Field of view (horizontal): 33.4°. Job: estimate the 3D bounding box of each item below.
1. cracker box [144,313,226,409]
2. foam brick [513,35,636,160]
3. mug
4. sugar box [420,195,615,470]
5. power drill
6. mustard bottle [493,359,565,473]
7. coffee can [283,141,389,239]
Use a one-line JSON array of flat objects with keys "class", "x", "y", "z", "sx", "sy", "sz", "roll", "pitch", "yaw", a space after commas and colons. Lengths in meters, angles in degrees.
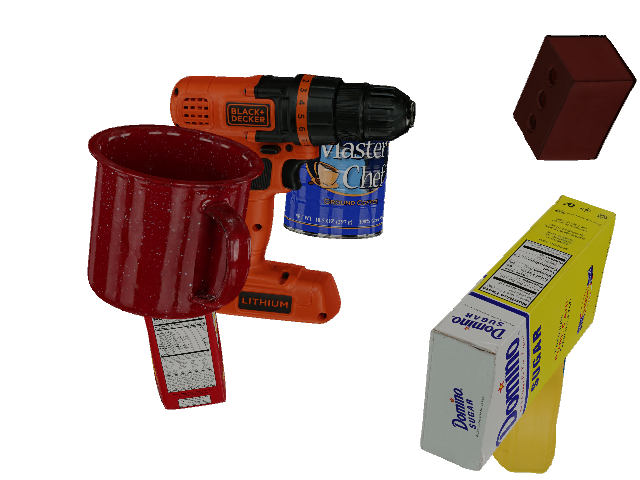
[{"class": "cracker box", "x": -0.144, "y": 0.038, "z": 1.046, "sx": 0.072, "sy": 0.164, "sz": 0.214, "roll": -9, "pitch": -43, "yaw": -6}, {"class": "foam brick", "x": 0.181, "y": -0.102, "z": 0.768, "sx": 0.051, "sy": 0.053, "sz": 0.078, "roll": -5, "pitch": -41, "yaw": -18}, {"class": "mug", "x": -0.074, "y": -0.005, "z": 0.570, "sx": 0.093, "sy": 0.081, "sz": 0.117, "roll": -10, "pitch": 29, "yaw": -41}, {"class": "sugar box", "x": 0.124, "y": 0.052, "z": 0.653, "sx": 0.048, "sy": 0.093, "sz": 0.176, "roll": 20, "pitch": 39, "yaw": 25}, {"class": "power drill", "x": -0.021, "y": -0.033, "z": 0.812, "sx": 0.184, "sy": 0.188, "sz": 0.057, "roll": 5, "pitch": 18, "yaw": 14}, {"class": "mustard bottle", "x": 0.172, "y": 0.086, "z": 0.870, "sx": 0.058, "sy": 0.192, "sz": 0.096, "roll": 3, "pitch": 23, "yaw": 2}, {"class": "coffee can", "x": 0.018, "y": -0.080, "z": 1.074, "sx": 0.103, "sy": 0.140, "sz": 0.103, "roll": 4, "pitch": 12, "yaw": -1}]
